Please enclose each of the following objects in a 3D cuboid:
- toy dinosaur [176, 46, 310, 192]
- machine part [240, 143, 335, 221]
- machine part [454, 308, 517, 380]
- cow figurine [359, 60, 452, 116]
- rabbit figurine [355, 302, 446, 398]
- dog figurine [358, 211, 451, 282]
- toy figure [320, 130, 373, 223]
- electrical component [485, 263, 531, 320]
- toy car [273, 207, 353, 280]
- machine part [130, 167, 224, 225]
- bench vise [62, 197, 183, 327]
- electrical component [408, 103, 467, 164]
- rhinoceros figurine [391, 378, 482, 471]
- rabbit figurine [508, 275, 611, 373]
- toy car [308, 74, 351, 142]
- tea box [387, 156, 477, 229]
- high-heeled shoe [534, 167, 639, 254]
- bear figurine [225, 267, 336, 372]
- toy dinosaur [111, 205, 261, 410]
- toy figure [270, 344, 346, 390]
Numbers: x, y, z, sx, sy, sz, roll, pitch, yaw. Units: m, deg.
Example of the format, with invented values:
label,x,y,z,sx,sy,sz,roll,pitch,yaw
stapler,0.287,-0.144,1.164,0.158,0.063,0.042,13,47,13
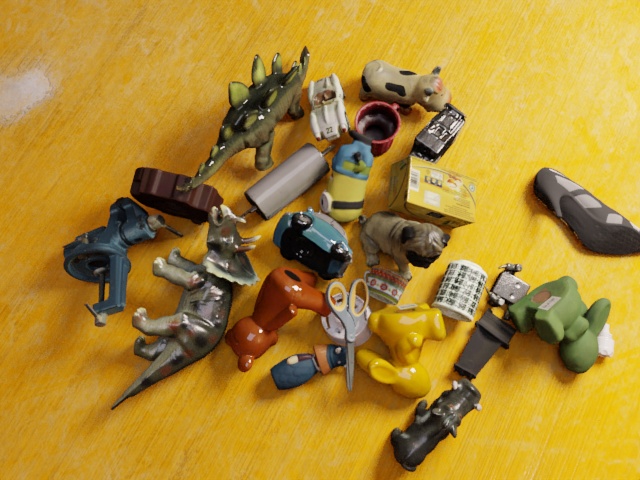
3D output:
label,x,y,z,sx,sy,sz,roll,pitch,yaw
toy dinosaur,-0.129,-0.234,1.035,0.105,0.198,0.471,24,63,9
machine part,-0.066,-0.118,1.088,0.243,0.079,0.079,-40,79,-8
machine part,0.310,0.203,1.022,0.084,0.039,0.139,41,78,7
cow figurine,0.179,-0.318,1.114,0.195,0.127,0.085,22,80,8
rabbit figurine,0.154,0.211,0.981,0.162,0.122,0.173,-11,98,-16
dog figurine,0.146,-0.012,1.001,0.172,0.190,0.121,24,77,8
toy figure,0.059,-0.121,1.057,0.089,0.082,0.180,26,106,17
electrical component,0.365,0.094,1.046,0.078,0.045,0.102,37,78,11
toy car,-0.002,-0.003,1.044,0.162,0.109,0.103,30,44,8
machine part,-0.275,-0.082,1.034,0.179,0.179,0.056,14,78,4
bench vise,-0.387,0.045,1.014,0.224,0.128,0.241,-14,57,5
electrical component,0.228,-0.194,1.087,0.058,0.114,0.134,39,77,12
rhinoceros figurine,0.204,0.322,0.954,0.190,0.112,0.073,-43,77,-2
rabbit figurine,0.461,0.162,1.006,0.159,0.121,0.170,-39,103,-20
toy car,0.015,-0.272,1.104,0.074,0.056,0.202,-17,45,13
tea box,0.221,-0.090,1.048,0.169,0.068,0.098,16,73,-26
high-heeled shoe,0.546,-0.061,1.089,0.249,0.086,0.145,22,44,-12
bear figurine,-0.083,0.151,1.010,0.195,0.132,0.120,-61,38,12
toy dinosaur,-0.234,0.137,1.008,0.192,0.131,0.404,15,82,5
toy figure,-0.015,0.230,1.003,0.154,0.064,0.058,-21,62,-4
